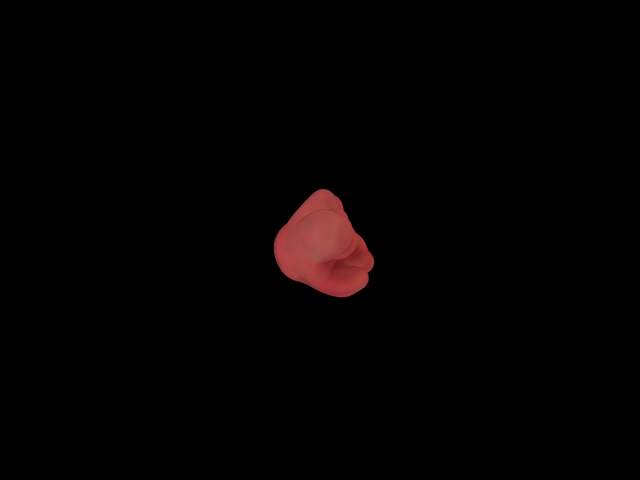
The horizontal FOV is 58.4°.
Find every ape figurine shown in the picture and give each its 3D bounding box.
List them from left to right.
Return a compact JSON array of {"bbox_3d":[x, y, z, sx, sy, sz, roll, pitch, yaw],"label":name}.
[{"bbox_3d":[0.004,0.001,0.400,0.076,0.092,0.078,0,85,0],"label":"ape figurine"}]
